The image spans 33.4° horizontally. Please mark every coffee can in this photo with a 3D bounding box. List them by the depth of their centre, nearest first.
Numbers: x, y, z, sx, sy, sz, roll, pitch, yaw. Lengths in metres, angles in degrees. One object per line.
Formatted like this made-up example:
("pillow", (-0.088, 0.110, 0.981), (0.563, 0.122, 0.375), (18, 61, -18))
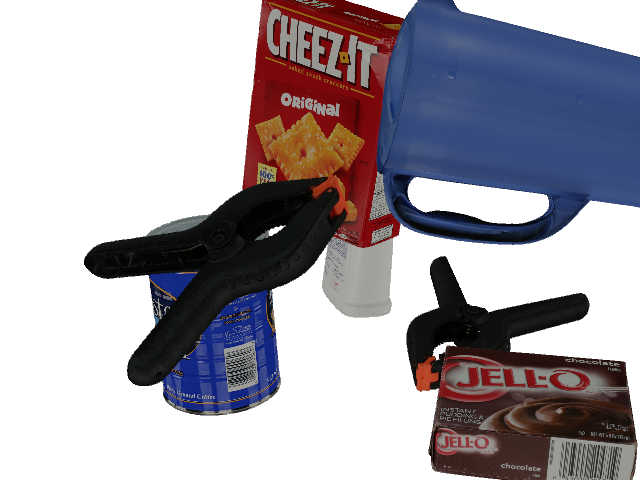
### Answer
("coffee can", (-0.089, 0.060, 0.894), (0.103, 0.140, 0.103), (-4, 20, 1))

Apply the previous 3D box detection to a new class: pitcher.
("pitcher", (0.165, -0.084, 0.809), (0.242, 0.149, 0.145), (11, 44, -3))

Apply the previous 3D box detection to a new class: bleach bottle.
("bleach bottle", (0.053, -0.044, 1.236), (0.068, 0.251, 0.103), (-2, 22, -21))

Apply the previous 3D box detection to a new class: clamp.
("clamp", (-0.059, 0.018, 0.650), (0.171, 0.120, 0.039), (-24, -40, 3))
("clamp", (0.134, 0.076, 0.998), (0.165, 0.036, 0.209), (19, 32, 34))

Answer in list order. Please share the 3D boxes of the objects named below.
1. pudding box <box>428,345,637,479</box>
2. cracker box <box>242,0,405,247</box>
("pudding box", (0.125, 0.102, 0.629), (0.113, 0.039, 0.090), (6, 26, 9))
("cracker box", (0.010, -0.120, 1.039), (0.164, 0.214, 0.071), (26, 31, 33))
